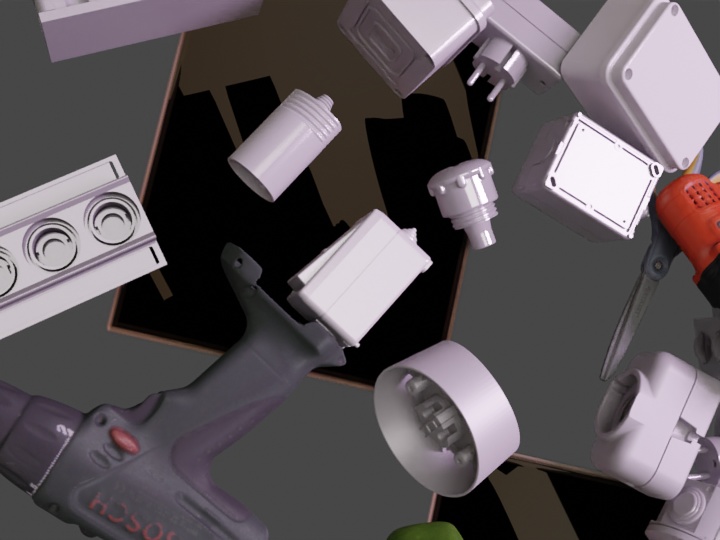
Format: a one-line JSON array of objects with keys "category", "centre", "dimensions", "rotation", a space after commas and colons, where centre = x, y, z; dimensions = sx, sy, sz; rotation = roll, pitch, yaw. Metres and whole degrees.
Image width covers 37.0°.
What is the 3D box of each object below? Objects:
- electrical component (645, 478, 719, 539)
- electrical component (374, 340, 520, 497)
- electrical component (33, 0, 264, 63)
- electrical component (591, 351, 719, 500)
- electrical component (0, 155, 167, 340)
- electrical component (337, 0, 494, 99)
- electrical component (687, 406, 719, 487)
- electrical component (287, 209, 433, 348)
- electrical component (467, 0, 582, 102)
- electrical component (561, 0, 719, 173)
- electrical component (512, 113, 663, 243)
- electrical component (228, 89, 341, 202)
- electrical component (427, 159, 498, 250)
[{"category": "electrical component", "centre": [0.250, 0.188, 0.767], "dimensions": [0.080, 0.080, 0.051], "rotation": [34, 74, -7]}, {"category": "electrical component", "centre": [0.059, 0.099, 0.728], "dimensions": [0.064, 0.099, 0.099], "rotation": [-31, 92, -19]}, {"category": "electrical component", "centre": [-0.142, -0.196, 0.714], "dimensions": [0.150, 0.089, 0.061], "rotation": [-16, 88, -13]}, {"category": "electrical component", "centre": [0.211, 0.109, 0.778], "dimensions": [0.059, 0.054, 0.095], "rotation": [28, 80, -8]}, {"category": "electrical component", "centre": [-0.198, -0.013, 0.699], "dimensions": [0.121, 0.063, 0.078], "rotation": [-25, 90, -13]}, {"category": "electrical component", "centre": [0.036, -0.173, 0.739], "dimensions": [0.057, 0.113, 0.078], "rotation": [-42, 94, -9]}, {"category": "electrical component", "centre": [0.275, 0.140, 0.795], "dimensions": [0.079, 0.043, 0.077], "rotation": [-4, 86, -12]}, {"category": "electrical component", "centre": [0.000, 0.000, 0.740], "dimensions": [0.061, 0.062, 0.096], "rotation": [43, 78, -5]}, {"category": "electrical component", "centre": [0.107, -0.158, 0.785], "dimensions": [0.083, 0.047, 0.075], "rotation": [37, 78, -6]}, {"category": "electrical component", "centre": [0.208, -0.133, 0.776], "dimensions": [0.078, 0.057, 0.113], "rotation": [-53, 126, -11]}, {"category": "electrical component", "centre": [0.169, -0.062, 0.786], "dimensions": [0.096, 0.061, 0.061], "rotation": [29, 79, -15]}, {"category": "electrical component", "centre": [-0.049, -0.091, 0.748], "dimensions": [0.043, 0.043, 0.081], "rotation": [43, 78, -5]}, {"category": "electrical component", "centre": [0.079, -0.046, 0.771], "dimensions": [0.048, 0.048, 0.062], "rotation": [-22, 96, -13]}]
